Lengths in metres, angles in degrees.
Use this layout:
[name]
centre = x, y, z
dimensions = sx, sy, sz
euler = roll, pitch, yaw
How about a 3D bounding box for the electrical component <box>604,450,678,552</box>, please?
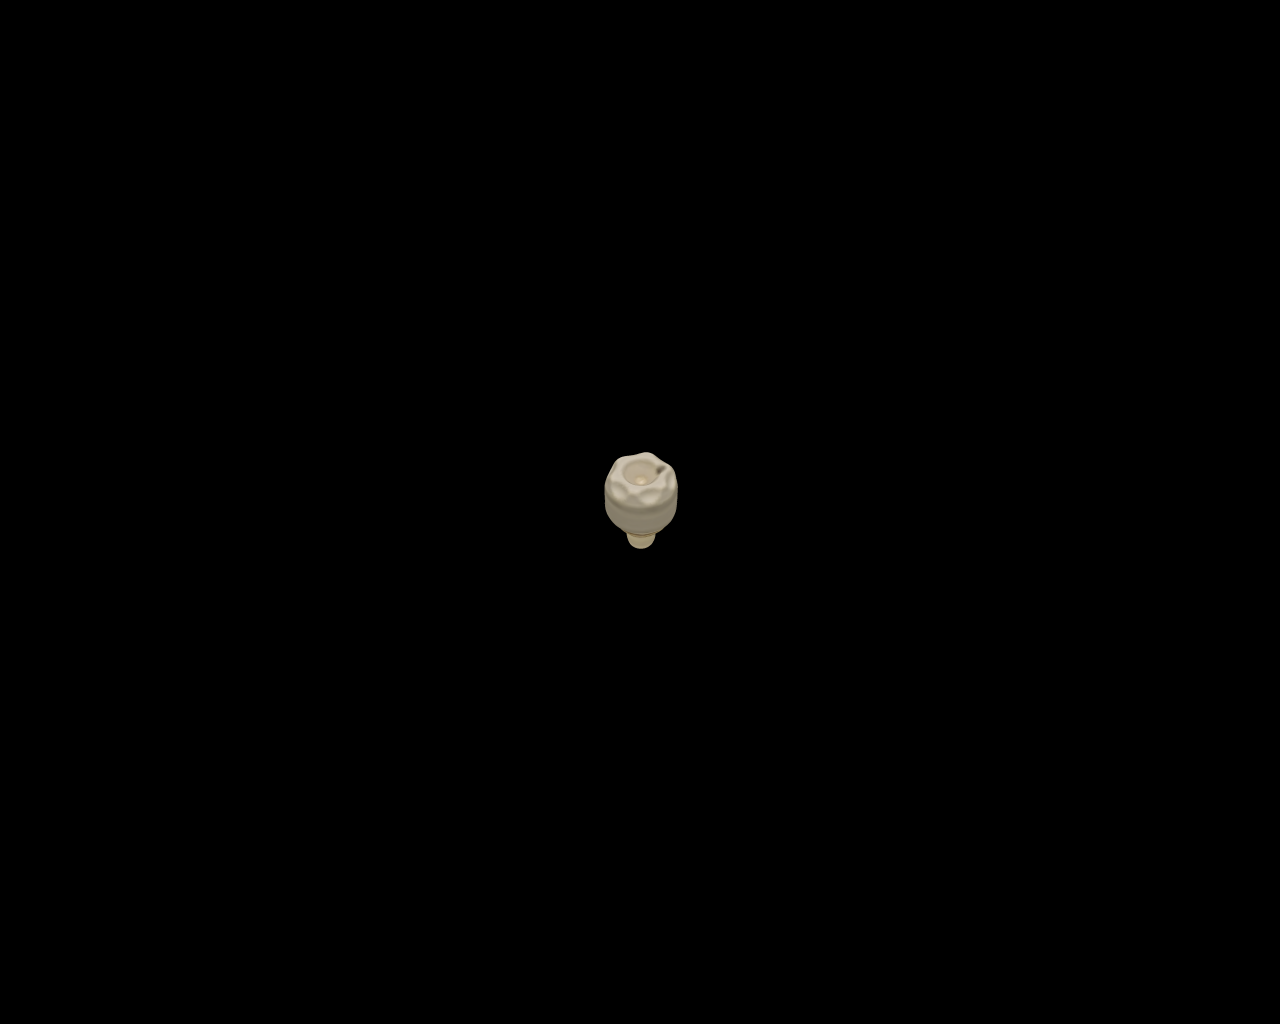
[electrical component]
centre = 0.001, -0.003, 0.650
dimensions = 0.043, 0.062, 0.043
euler = 0, 45, 0
